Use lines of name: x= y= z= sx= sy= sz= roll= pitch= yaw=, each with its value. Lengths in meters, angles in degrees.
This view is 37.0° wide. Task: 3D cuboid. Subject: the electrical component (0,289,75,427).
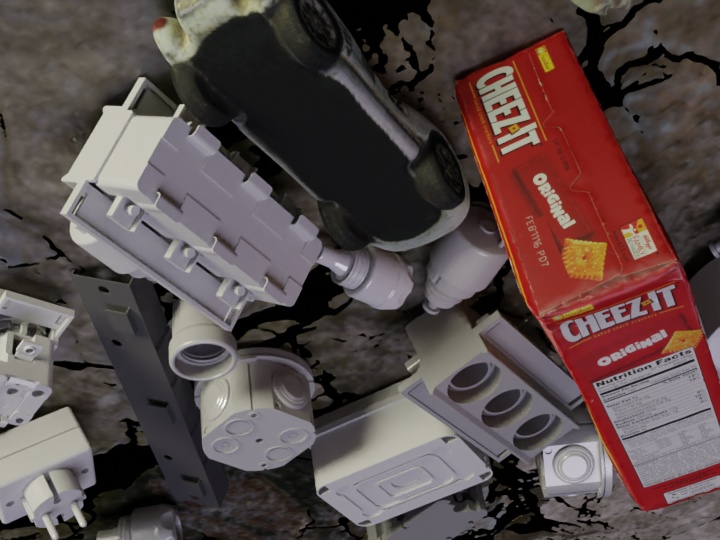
electrical component: x=-0.204 y=0.053 z=0.627 sx=0.042 sy=0.063 sz=0.081 roll=21 pitch=131 yaw=-30

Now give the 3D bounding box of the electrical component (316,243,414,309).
electrical component: x=0.000 y=0.000 z=0.632 sx=0.061 sy=0.035 sz=0.035 roll=23 pitch=129 yaw=-30

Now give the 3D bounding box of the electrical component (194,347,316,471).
electrical component: x=-0.068 y=0.092 z=0.709 sx=0.080 sy=0.051 sz=0.080 roll=-6 pitch=139 yaw=-5

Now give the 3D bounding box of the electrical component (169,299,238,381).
electrical component: x=-0.095 y=0.037 z=0.645 sx=0.040 sy=0.046 sz=0.040 roll=-6 pitch=139 yaw=-5

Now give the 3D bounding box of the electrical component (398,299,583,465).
electrical component: x=0.085 y=0.070 z=0.702 sx=0.079 sy=0.063 sz=0.121 roll=-39 pitch=133 yaw=13

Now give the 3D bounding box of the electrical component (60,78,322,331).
electrical component: x=-0.080 y=-0.029 z=0.547 sx=0.063 sy=0.078 sz=0.121 roll=10 pitch=157 yaw=43

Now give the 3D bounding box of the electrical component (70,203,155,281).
electrical component: x=-0.121 y=-0.015 z=0.584 sx=0.040 sy=0.040 sz=0.078 roll=-28 pitch=136 yaw=19

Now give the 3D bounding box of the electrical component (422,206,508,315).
electrical component: x=0.059 y=-0.002 z=0.637 sx=0.040 sy=0.040 sz=0.078 roll=11 pitch=135 yaw=-23

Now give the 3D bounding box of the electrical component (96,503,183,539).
electrical component: x=-0.169 y=0.203 z=0.822 sx=0.062 sy=0.043 sz=0.043 roll=-9 pitch=139 yaw=0

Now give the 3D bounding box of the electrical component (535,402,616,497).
electrical component: x=0.153 y=0.124 z=0.772 sx=0.051 sy=0.080 sz=0.080 roll=-6 pitch=139 yaw=3

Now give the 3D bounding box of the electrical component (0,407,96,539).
electrical component: x=-0.204 y=0.142 z=0.704 sx=0.066 sy=0.076 sz=0.047 roll=-22 pitch=145 yaw=-26

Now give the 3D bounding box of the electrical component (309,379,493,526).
electrical component: x=0.028 y=0.127 z=0.765 sx=0.113 sy=0.057 sz=0.078 roll=-25 pitch=137 yaw=16

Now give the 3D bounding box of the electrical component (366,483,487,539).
electrical component: x=0.047 y=0.177 z=0.828 sx=0.050 sy=0.055 sz=0.089 roll=21 pitch=131 yaw=-31

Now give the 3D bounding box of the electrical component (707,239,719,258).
electrical component: x=0.246 y=-0.031 z=0.643 sx=0.078 sy=0.040 sz=0.040 roll=-33 pitch=135 yaw=24

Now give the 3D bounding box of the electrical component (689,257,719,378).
electrical component: x=0.260 y=0.025 z=0.694 sx=0.108 sy=0.060 sz=0.108 roll=-7 pitch=138 yaw=-6
